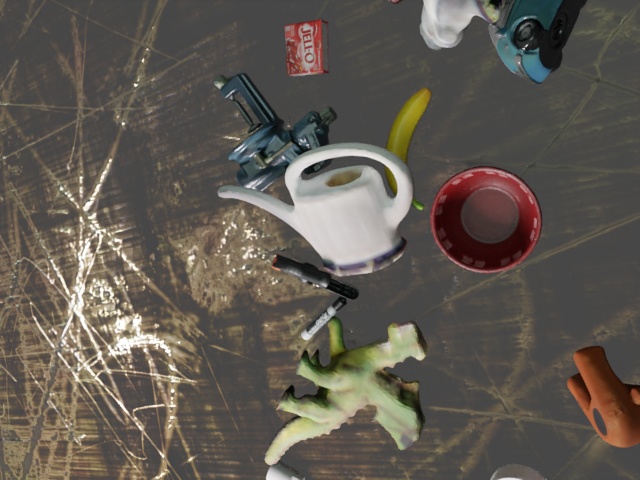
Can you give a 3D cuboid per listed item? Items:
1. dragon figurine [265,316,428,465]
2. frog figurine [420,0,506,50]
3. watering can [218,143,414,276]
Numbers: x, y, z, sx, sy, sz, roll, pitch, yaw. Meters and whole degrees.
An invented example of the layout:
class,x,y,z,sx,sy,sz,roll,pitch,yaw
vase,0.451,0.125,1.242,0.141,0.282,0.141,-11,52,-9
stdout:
class,x,y,z,sx,sy,sz,roll,pitch,yaw
dragon figurine,0.064,0.296,0.918,0.244,0.404,0.123,26,20,13
frog figurine,0.182,-0.347,0.737,0.123,0.138,0.159,-2,-1,-28
watering can,0.003,-0.043,0.862,0.346,0.221,0.106,-10,25,31
